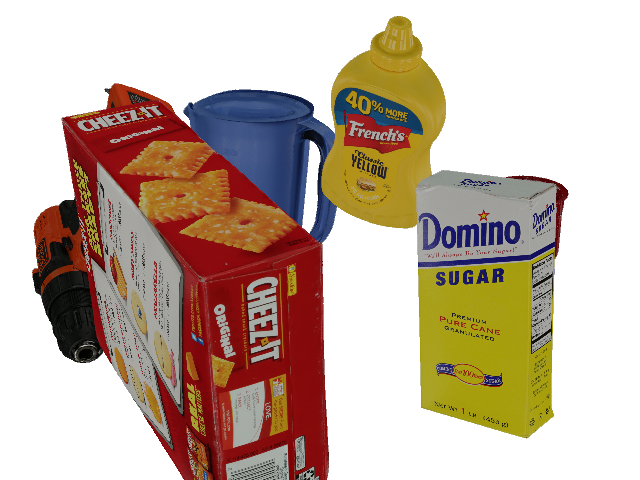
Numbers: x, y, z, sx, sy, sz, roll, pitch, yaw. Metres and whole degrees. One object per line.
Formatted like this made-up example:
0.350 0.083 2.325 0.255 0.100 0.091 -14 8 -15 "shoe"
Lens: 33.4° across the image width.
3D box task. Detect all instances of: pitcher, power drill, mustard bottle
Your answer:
-0.068 -0.034 1.156 0.144 0.243 0.149 -5 23 -17 "pitcher"
-0.174 -0.018 0.860 0.057 0.188 0.184 19 26 -34 "power drill"
0.055 -0.101 0.889 0.096 0.192 0.058 24 47 17 "mustard bottle"

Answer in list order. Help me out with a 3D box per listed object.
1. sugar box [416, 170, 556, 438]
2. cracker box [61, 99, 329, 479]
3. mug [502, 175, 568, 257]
0.116 0.043 0.756 0.093 0.176 0.048 10 24 38 "sugar box"
-0.073 0.033 0.603 0.072 0.164 0.214 -16 33 -23 "cracker box"
0.246 -0.025 1.249 0.093 0.081 0.117 21 33 39 "mug"
